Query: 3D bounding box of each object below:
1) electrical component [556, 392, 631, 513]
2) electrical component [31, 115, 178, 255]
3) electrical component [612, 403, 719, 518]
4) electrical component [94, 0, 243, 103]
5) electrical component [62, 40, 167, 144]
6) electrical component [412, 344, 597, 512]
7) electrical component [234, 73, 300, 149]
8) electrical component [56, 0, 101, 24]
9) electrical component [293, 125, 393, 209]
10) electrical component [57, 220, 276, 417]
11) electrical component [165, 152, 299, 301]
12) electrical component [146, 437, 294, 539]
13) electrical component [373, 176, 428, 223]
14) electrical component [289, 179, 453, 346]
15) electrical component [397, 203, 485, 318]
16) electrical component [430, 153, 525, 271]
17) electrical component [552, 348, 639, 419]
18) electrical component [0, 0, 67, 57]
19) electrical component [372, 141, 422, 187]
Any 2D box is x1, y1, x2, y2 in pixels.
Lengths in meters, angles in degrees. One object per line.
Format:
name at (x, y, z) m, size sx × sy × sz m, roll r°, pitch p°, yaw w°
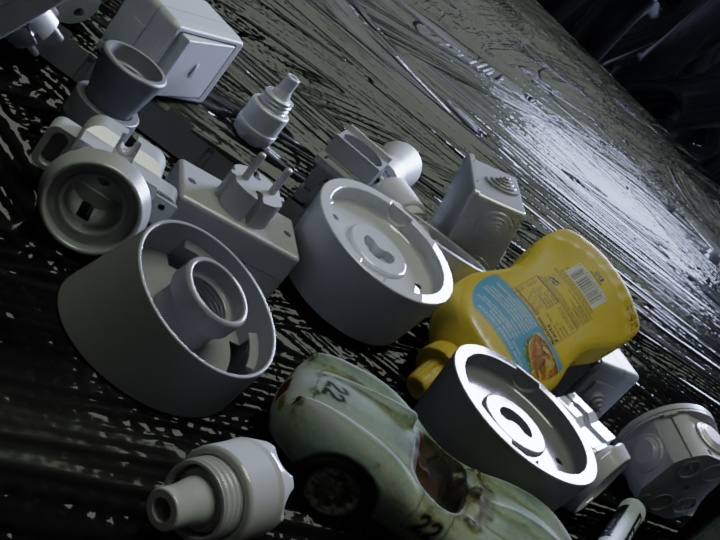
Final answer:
electrical component at (0.139, 0.121, 0.705) m, size 0.057 × 0.058 × 0.078 m, roll 46°, pitch 22°, yaw 22°
electrical component at (-0.137, -0.042, 0.566) m, size 0.078 × 0.058 × 0.057 m, roll 33°, pitch 19°, yaw -17°
electrical component at (0.230, 0.140, 0.790) m, size 0.080 × 0.080 × 0.051 m, roll 26°, pitch 31°, yaw -32°
electrical component at (-0.134, -0.164, 0.800) m, size 0.061 × 0.061 × 0.096 m, roll 48°, pitch 23°, yaw 19°
electrical component at (-0.153, -0.107, 0.667) m, size 0.045 × 0.055 × 0.045 m, roll 34°, pitch 22°, yaw -16°
electrical component at (0.078, 0.103, 0.633) m, size 0.108 × 0.060 × 0.108 m, roll 34°, pitch 22°, yaw -16°
electrical component at (-0.069, -0.125, 0.833) m, size 0.035 × 0.061 × 0.035 m, roll 34°, pitch 22°, yaw -16°
electrical component at (-0.216, -0.211, 0.781) m, size 0.045 × 0.045 × 0.055 m, roll 16°, pitch 32°, yaw -47°
electrical component at (-0.014, -0.070, 0.812) m, size 0.042 × 0.063 × 0.081 m, roll 40°, pitch 21°, yaw 1°
electrical component at (-0.092, 0.025, 0.531) m, size 0.099 × 0.064 × 0.099 m, roll 41°, pitch 28°, yaw -28°
electrical component at (-0.071, -0.037, 0.637) m, size 0.083 × 0.075 × 0.047 m, roll 29°, pitch 24°, yaw -26°
electrical component at (-0.061, 0.093, 0.445) m, size 0.043 × 0.043 × 0.062 m, roll 50°, pitch 25°, yaw 23°
electrical component at (0.035, -0.041, 0.870) m, size 0.040 × 0.040 × 0.078 m, roll 16°, pitch 32°, yaw -47°
electrical component at (0.000, 0.000, 0.699) m, size 0.108 × 0.060 × 0.108 m, roll 32°, pitch 29°, yaw -20°
electrical component at (0.040, -0.014, 0.793) m, size 0.099 × 0.064 × 0.099 m, roll 34°, pitch 22°, yaw -16°
electrical component at (0.092, -0.035, 0.878) m, size 0.048 × 0.099 × 0.099 m, roll 23°, pitch 24°, yaw -8°
electrical component at (0.168, 0.076, 0.833) m, size 0.061 × 0.061 × 0.096 m, roll 21°, pitch 28°, yaw -39°
electrical component at (-0.216, -0.166, 0.677) m, size 0.047 × 0.066 × 0.076 m, roll 58°, pitch -1°, yaw 38°
electrical component at (0.025, -0.085, 0.940) m, size 0.044 × 0.044 × 0.065 m, roll 41°, pitch 26°, yaw 2°
